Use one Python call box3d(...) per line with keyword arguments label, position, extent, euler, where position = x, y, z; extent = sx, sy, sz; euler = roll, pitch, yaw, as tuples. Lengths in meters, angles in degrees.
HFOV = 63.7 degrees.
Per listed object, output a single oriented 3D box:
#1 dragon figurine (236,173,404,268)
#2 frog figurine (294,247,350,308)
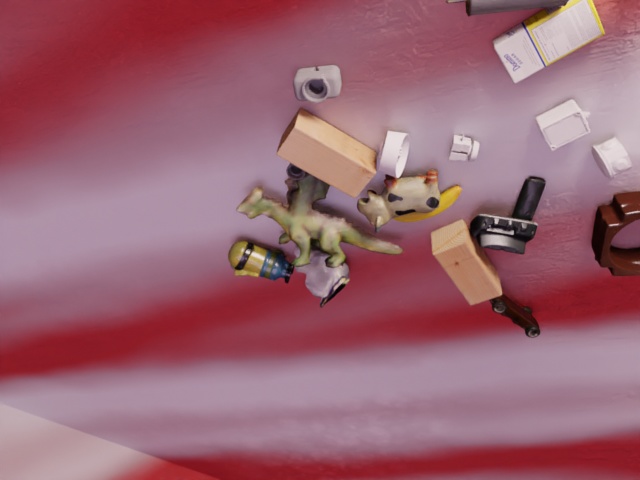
box3d(label="dragon figurine", position=(0.004, -0.064, 1.263), extent=(0.410, 0.125, 0.237), euler=(-2, 121, 0))
box3d(label="frog figurine", position=(-0.003, 0.080, 1.392), extent=(0.161, 0.124, 0.134), euler=(47, 139, 16))
